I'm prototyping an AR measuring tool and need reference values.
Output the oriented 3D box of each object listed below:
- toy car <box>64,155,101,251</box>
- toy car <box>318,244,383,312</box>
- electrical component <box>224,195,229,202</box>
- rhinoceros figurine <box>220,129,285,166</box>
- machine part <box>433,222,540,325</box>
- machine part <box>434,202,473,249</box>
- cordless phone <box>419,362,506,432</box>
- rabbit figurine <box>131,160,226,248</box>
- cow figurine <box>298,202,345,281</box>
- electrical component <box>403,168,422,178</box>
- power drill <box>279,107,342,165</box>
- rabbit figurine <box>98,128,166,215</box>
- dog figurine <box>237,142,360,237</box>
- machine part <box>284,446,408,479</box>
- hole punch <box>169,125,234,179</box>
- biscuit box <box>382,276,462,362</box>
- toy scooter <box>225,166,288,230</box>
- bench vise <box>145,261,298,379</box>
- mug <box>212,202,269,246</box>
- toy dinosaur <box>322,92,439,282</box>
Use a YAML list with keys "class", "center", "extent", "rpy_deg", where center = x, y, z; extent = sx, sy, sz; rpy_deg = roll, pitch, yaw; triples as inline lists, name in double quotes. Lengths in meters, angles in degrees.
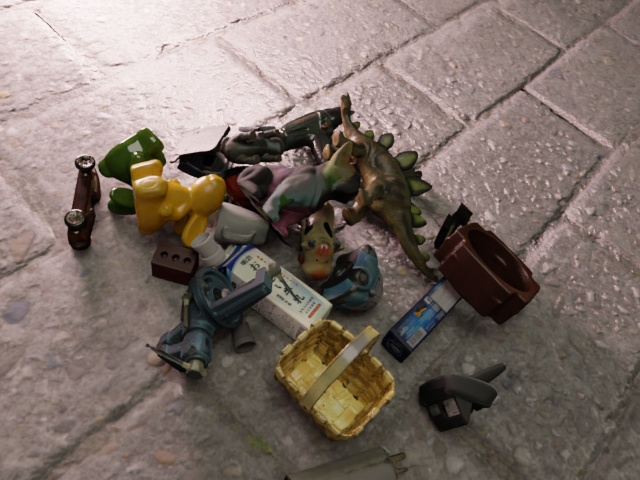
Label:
- class: "toy car"
  center: [-0.452, -0.075, 1.035]
  extent: [0.053, 0.089, 0.202]
  rpy_deg: [2, 55, -12]
- class: "toy car"
  center: [0.075, 0.088, 1.067]
  extent: [0.102, 0.109, 0.162]
  rpy_deg: [51, 37, -16]
- class: "electrical component"
  center: [-0.245, -0.094, 1.146]
  extent: [0.094, 0.021, 0.063]
  rpy_deg: [-13, 60, -23]
- class: "rhinoceros figurine"
  center: [-0.139, -0.196, 1.173]
  extent: [0.190, 0.112, 0.073]
  rpy_deg: [-24, 104, -61]
- class: "machine part"
  center: [0.345, 0.066, 1.116]
  extent: [0.201, 0.087, 0.201]
  rpy_deg: [50, 31, 15]
- class: "machine part"
  center: [0.304, -0.034, 1.230]
  extent: [0.039, 0.084, 0.139]
  rpy_deg: [29, 42, 25]
- class: "cordless phone"
  center: [0.284, 0.260, 0.968]
  extent: [0.184, 0.146, 0.089]
  rpy_deg: [-20, 71, -23]
- class: "rabbit figurine"
  center: [-0.259, -0.068, 1.013]
  extent: [0.173, 0.162, 0.122]
  rpy_deg: [-14, 26, -22]
- class: "cow figurine"
  center: [-0.002, -0.003, 1.086]
  extent: [0.085, 0.127, 0.195]
  rpy_deg: [6, 53, -8]
- class: "electrical component"
  center: [0.202, -0.147, 1.297]
  extent: [0.102, 0.045, 0.078]
  rpy_deg: [-8, 87, -17]
- class: "power drill"
  center: [0.026, -0.230, 1.283]
  extent: [0.232, 0.086, 0.207]
  rpy_deg: [-20, 68, -28]
- class: "rabbit figurine"
  center: [-0.352, -0.115, 1.078]
  extent: [0.159, 0.121, 0.170]
  rpy_deg: [-36, 86, -28]
- class: "dog figurine"
  center: [-0.029, -0.117, 1.048]
  extent: [0.219, 0.108, 0.192]
  rpy_deg: [-38, 59, -10]
- class: "machine part"
  center: [0.033, 0.390, 0.853]
  extent: [0.243, 0.079, 0.079]
  rpy_deg: [-9, 59, -22]
- class: "hole punch"
  center: [-0.249, -0.187, 1.178]
  extent: [0.116, 0.092, 0.142]
  rpy_deg: [0, 45, 18]
- class: "biscuit box"
  center: [0.209, 0.154, 1.075]
  extent: [0.059, 0.062, 0.203]
  rpy_deg: [44, 57, 14]
- class: "toy scooter"
  center: [-0.115, -0.086, 1.145]
  extent: [0.184, 0.075, 0.135]
  rpy_deg: [3, 77, -3]
- class: "bench vise"
  center: [-0.167, 0.117, 0.913]
  extent: [0.128, 0.241, 0.224]
  rpy_deg: [52, 17, -23]
- class: "mug"
  center: [-0.156, -0.025, 1.077]
  extent: [0.107, 0.080, 0.110]
  rpy_deg: [11, 14, -16]
- class: "toy dinosaur"
  center: [0.144, -0.105, 1.166]
  extent: [0.198, 0.105, 0.471]
  rpy_deg: [-16, 84, -26]
